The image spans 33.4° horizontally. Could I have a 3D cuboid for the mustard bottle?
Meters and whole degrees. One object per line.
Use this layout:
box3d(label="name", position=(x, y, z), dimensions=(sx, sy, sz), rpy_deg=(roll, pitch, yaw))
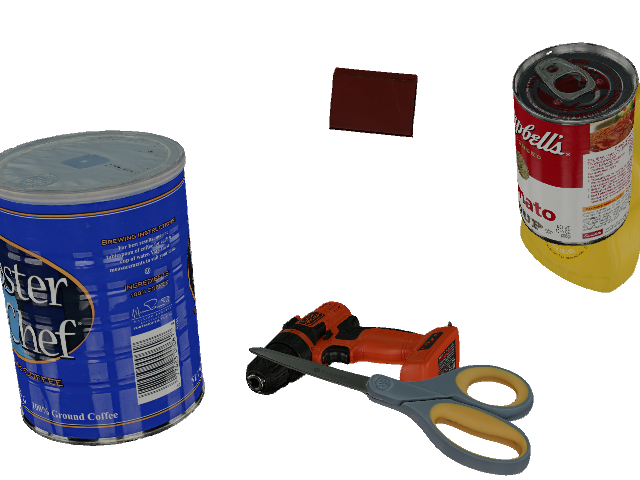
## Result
box3d(label="mustard bottle", position=(0.208, -0.054, 0.809), dimensions=(0.058, 0.192, 0.096), rpy_deg=(-30, 52, -29))

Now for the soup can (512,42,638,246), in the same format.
box3d(label="soup can", position=(0.148, -0.054, 0.624), dimensions=(0.068, 0.068, 0.102), rpy_deg=(0, -42, 13))

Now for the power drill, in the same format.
box3d(label="power drill", position=(0.037, 0.121, 1.106), dimensions=(0.188, 0.057, 0.184), rpy_deg=(8, 24, 27))

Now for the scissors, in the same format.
box3d(label="scissors", position=(0.059, 0.095, 0.734), dimensions=(0.202, 0.016, 0.096), rpy_deg=(26, 43, 24))

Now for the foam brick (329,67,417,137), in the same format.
box3d(label="foam brick", position=(0.048, -0.126, 0.972), dimensions=(0.078, 0.051, 0.053), rpy_deg=(6, 16, 4))

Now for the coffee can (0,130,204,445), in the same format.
box3d(label="coffee can", position=(-0.118, 0.022, 0.571), dimensions=(0.103, 0.140, 0.103), rpy_deg=(-2, 22, 1))
